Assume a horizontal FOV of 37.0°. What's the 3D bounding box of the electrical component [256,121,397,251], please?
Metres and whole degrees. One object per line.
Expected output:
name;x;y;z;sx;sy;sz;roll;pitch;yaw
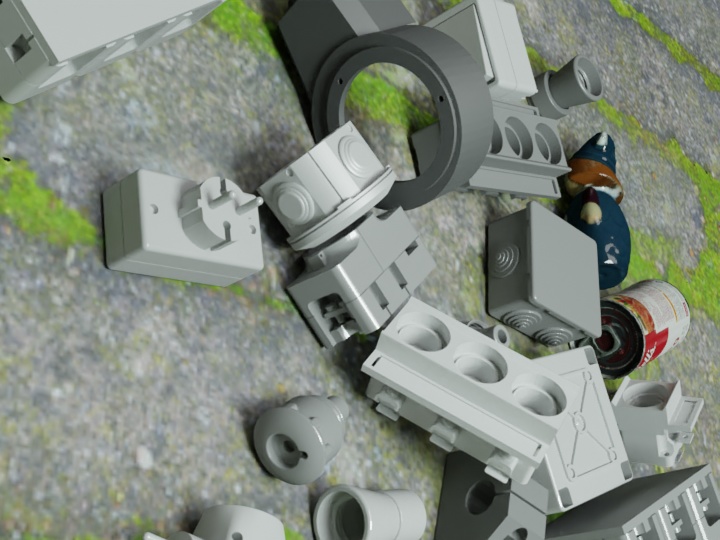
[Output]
electrical component;-0.021;-0.052;0.677;0.051;0.080;0.080;54;42;-7

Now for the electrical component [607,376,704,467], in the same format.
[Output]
electrical component;0.238;0.126;0.886;0.042;0.081;0.063;-42;127;-48

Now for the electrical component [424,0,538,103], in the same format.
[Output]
electrical component;0.092;-0.178;0.872;0.061;0.062;0.096;0;73;-48

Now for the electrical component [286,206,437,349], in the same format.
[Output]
electrical component;0.000;0.000;0.697;0.055;0.050;0.089;58;41;-11

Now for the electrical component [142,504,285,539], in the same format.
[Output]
electrical component;-0.080;0.156;0.542;0.079;0.044;0.077;34;50;-33

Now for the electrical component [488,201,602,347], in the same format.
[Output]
electrical component;0.145;0.006;0.854;0.100;0.048;0.099;27;54;-37

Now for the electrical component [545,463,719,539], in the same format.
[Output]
electrical component;0.199;0.200;0.791;0.150;0.089;0.061;-13;82;-49

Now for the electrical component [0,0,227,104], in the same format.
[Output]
electrical component;-0.154;-0.162;0.596;0.150;0.062;0.089;-40;103;-49

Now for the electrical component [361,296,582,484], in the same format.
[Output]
electrical component;0.068;0.078;0.684;0.121;0.063;0.078;28;40;14

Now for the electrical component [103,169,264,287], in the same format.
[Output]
electrical component;-0.086;-0.028;0.597;0.083;0.076;0.047;11;65;-45

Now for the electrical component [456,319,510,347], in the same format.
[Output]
electrical component;0.074;0.054;0.744;0.048;0.062;0.048;22;57;-40

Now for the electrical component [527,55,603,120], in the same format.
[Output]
electrical component;0.184;-0.163;0.971;0.045;0.055;0.045;23;57;-40

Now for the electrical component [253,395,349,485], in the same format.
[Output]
electrical component;-0.029;0.093;0.629;0.062;0.048;0.048;-31;96;-56

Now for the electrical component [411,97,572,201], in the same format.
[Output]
electrical component;0.102;-0.093;0.842;0.121;0.063;0.078;2;71;-47

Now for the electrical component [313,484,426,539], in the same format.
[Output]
electrical component;0.009;0.150;0.646;0.065;0.044;0.044;11;65;-50

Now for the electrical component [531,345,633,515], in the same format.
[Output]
electrical component;0.139;0.118;0.789;0.109;0.056;0.108;-6;77;-49
